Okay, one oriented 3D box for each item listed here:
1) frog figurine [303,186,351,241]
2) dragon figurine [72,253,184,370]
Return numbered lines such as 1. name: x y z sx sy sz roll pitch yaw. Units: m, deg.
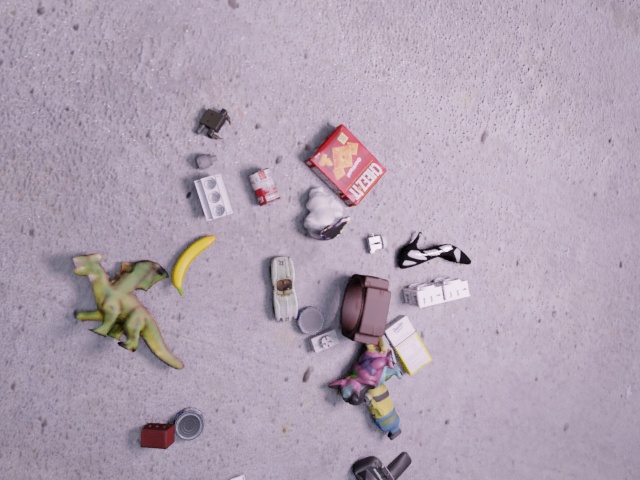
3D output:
1. frog figurine: 0.005 -0.081 1.613 0.138 0.120 0.162 -34 62 -7
2. dragon figurine: -0.509 0.172 1.432 0.407 0.121 0.246 33 71 -22
